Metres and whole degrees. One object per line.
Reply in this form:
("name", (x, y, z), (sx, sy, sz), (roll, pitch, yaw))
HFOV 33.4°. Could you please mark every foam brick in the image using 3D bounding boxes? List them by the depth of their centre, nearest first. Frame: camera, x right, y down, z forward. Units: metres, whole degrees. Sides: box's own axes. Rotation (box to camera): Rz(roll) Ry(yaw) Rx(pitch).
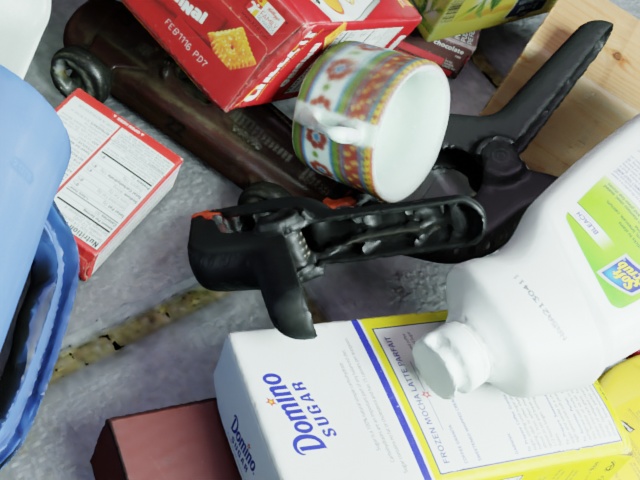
("foam brick", (-0.059, 0.107, 0.493), (0.078, 0.053, 0.051), (-7, 59, -27))

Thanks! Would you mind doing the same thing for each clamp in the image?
("clamp", (-0.003, 0.001, 0.528), (0.120, 0.172, 0.039), (-18, 109, -26))
("clamp", (0.102, -0.047, 0.603), (0.210, 0.036, 0.164), (-9, 60, -2))

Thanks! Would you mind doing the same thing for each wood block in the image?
("wood block", (0.219, -0.067, 0.705), (0.206, 0.090, 0.090), (34, 52, 4))

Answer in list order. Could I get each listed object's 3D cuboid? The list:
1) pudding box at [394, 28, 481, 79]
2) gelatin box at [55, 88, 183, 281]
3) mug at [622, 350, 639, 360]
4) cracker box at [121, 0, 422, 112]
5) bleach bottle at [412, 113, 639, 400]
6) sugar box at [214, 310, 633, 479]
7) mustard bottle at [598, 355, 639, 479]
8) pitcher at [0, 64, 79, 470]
("pudding box", (0.071, -0.177, 0.755), (0.090, 0.039, 0.113), (21, 52, -7))
("gelatin box", (-0.129, -0.031, 0.578), (0.073, 0.030, 0.089), (34, 51, 2))
("mug", (0.181, 0.008, 0.633), (0.081, 0.093, 0.117), (-31, 90, -30))
("cracker box", (-0.045, -0.159, 0.613), (0.164, 0.072, 0.213), (47, 23, 5))
("bleach bottle", (0.144, -0.005, 0.508), (0.250, 0.068, 0.103), (-29, 66, -24))
("sugar box", (0.047, 0.081, 0.489), (0.176, 0.048, 0.093), (-5, 49, -24))
("mustard bottle", (0.128, 0.131, 0.547), (0.191, 0.058, 0.096), (-18, 66, -31))
("pitcher", (-0.186, 0.049, 0.434), (0.149, 0.145, 0.242), (14, 63, -10))
